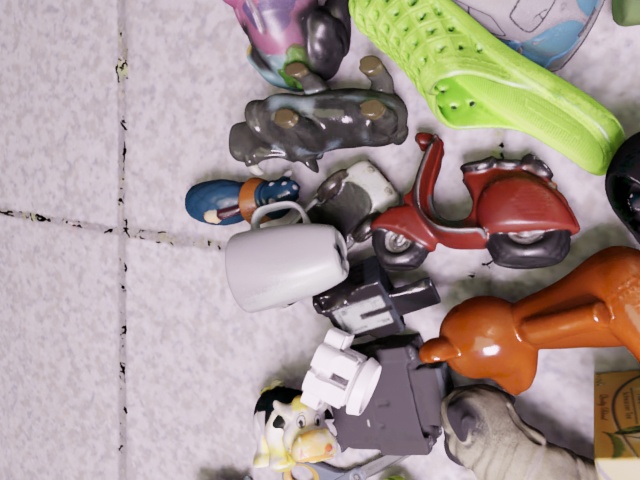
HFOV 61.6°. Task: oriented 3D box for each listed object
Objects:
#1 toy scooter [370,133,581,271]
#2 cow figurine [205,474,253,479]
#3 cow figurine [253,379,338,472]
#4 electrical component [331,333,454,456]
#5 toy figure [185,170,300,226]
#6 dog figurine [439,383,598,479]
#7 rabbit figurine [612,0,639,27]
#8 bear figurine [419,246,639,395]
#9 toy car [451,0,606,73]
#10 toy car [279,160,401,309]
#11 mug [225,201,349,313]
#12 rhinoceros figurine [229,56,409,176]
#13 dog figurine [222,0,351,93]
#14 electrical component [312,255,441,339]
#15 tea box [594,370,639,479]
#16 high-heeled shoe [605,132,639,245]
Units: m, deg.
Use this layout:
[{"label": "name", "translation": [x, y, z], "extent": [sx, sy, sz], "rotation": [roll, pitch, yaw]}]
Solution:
[{"label": "toy scooter", "translation": [0.137, -0.041, 0.498], "extent": [0.184, 0.075, 0.135], "rotation": [-2, 74, 19]}, {"label": "cow figurine", "translation": [-0.097, 0.384, 0.667], "extent": [0.195, 0.085, 0.127], "rotation": [44, 119, 18]}, {"label": "cow figurine", "translation": [-0.028, 0.196, 0.583], "extent": [0.167, 0.068, 0.098], "rotation": [135, 131, -59]}, {"label": "electrical component", "translation": [0.074, 0.161, 0.566], "extent": [0.134, 0.058, 0.114], "rotation": [-14, 92, 28]}, {"label": "toy figure", "translation": [-0.086, -0.046, 0.620], "extent": [0.155, 0.057, 0.064], "rotation": [1, 74, 30]}, {"label": "dog figurine", "translation": [0.213, 0.204, 0.477], "extent": [0.121, 0.172, 0.190], "rotation": [-54, 50, 53]}, {"label": "rabbit figurine", "translation": [0.305, -0.246, 0.383], "extent": [0.170, 0.121, 0.159], "rotation": [-9, 85, 10]}, {"label": "bear figurine", "translation": [0.197, 0.090, 0.456], "extent": [0.196, 0.120, 0.132], "rotation": [-33, 79, 27]}, {"label": "toy car", "translation": [0.153, -0.217, 0.453], "extent": [0.162, 0.103, 0.109], "rotation": [34, 109, 18]}, {"label": "toy car", "translation": [-0.001, -0.002, 0.586], "extent": [0.073, 0.056, 0.201], "rotation": [49, 116, 6]}, {"label": "mug", "translation": [-0.028, 0.012, 0.533], "extent": [0.107, 0.080, 0.109], "rotation": [-10, 61, 16]}, {"label": "rhinoceros figurine", "translation": [-0.006, -0.120, 0.550], "extent": [0.190, 0.112, 0.073], "rotation": [-7, 68, 15]}, {"label": "dog figurine", "translation": [-0.067, -0.242, 0.498], "extent": [0.109, 0.219, 0.191], "rotation": [-5, 94, 31]}, {"label": "electrical component", "translation": [0.058, 0.058, 0.547], "extent": [0.119, 0.048, 0.074], "rotation": [-25, 119, 16]}, {"label": "tea box", "translation": [0.263, 0.154, 0.403], "extent": [0.098, 0.169, 0.068], "rotation": [-13, 90, 26]}, {"label": "high-heeled shoe", "translation": [0.281, 0.037, 0.382], "extent": [0.086, 0.145, 0.248], "rotation": [-16, 89, 63]}]
